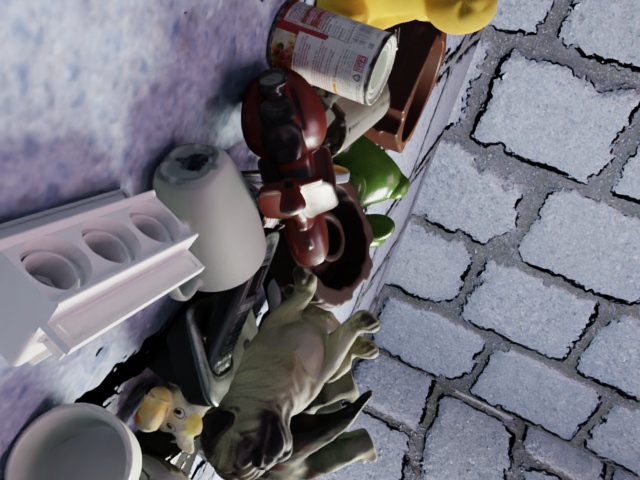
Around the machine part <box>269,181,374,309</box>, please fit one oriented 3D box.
[{"bbox_3d":[-0.001,-0.002,0.677,0.179,0.056,0.179,17,67,-48],"label":"machine part"}]

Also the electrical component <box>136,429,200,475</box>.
[{"bbox_3d":[-0.183,0.259,0.611,0.114,0.058,0.134,-66,167,12],"label":"electrical component"}]

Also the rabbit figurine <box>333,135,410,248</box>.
[{"bbox_3d":[0.041,-0.053,0.808,0.170,0.159,0.121,-48,175,-8],"label":"rabbit figurine"}]

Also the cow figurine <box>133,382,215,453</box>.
[{"bbox_3d":[-0.131,0.185,0.594,0.068,0.098,0.167,-62,169,7],"label":"cow figurine"}]

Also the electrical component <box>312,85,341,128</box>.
[{"bbox_3d":[-0.020,-0.128,0.544,0.094,0.063,0.021,-52,151,2],"label":"electrical component"}]

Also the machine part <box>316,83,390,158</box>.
[{"bbox_3d":[0.027,-0.158,0.660,0.243,0.079,0.079,-50,160,-54],"label":"machine part"}]

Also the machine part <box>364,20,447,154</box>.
[{"bbox_3d":[0.135,-0.260,0.902,0.201,0.087,0.201,-66,169,2],"label":"machine part"}]

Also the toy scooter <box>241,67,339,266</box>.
[{"bbox_3d":[-0.026,-0.067,0.453,0.135,0.075,0.183,0,78,-86],"label":"toy scooter"}]

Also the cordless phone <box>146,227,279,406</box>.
[{"bbox_3d":[-0.083,0.065,0.553,0.184,0.089,0.146,-63,168,9],"label":"cordless phone"}]

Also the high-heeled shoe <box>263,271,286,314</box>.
[{"bbox_3d":[-0.020,0.058,0.707,0.248,0.145,0.086,-61,168,-11],"label":"high-heeled shoe"}]

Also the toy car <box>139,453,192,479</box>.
[{"bbox_3d":[-0.162,0.250,0.484,0.161,0.109,0.103,39,69,-48],"label":"toy car"}]

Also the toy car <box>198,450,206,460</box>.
[{"bbox_3d":[-0.152,0.277,0.781,0.073,0.056,0.201,-59,168,-29],"label":"toy car"}]

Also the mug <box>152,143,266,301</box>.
[{"bbox_3d":[-0.097,-0.014,0.420,0.109,0.081,0.107,-57,153,-37],"label":"mug"}]

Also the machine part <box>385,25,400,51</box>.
[{"bbox_3d":[0.066,-0.257,0.667,0.039,0.084,0.139,62,32,-34],"label":"machine part"}]

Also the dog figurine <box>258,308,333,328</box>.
[{"bbox_3d":[-0.030,0.108,0.863,0.219,0.109,0.191,-60,167,-5],"label":"dog figurine"}]

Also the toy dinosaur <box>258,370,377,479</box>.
[{"bbox_3d":[-0.039,0.258,0.678,0.192,0.131,0.404,-21,150,-13],"label":"toy dinosaur"}]

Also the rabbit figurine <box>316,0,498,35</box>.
[{"bbox_3d":[0.101,-0.257,0.559,0.162,0.173,0.121,-38,147,-56],"label":"rabbit figurine"}]

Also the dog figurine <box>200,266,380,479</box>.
[{"bbox_3d":[-0.040,0.144,0.535,0.190,0.121,0.172,-52,158,-21],"label":"dog figurine"}]
